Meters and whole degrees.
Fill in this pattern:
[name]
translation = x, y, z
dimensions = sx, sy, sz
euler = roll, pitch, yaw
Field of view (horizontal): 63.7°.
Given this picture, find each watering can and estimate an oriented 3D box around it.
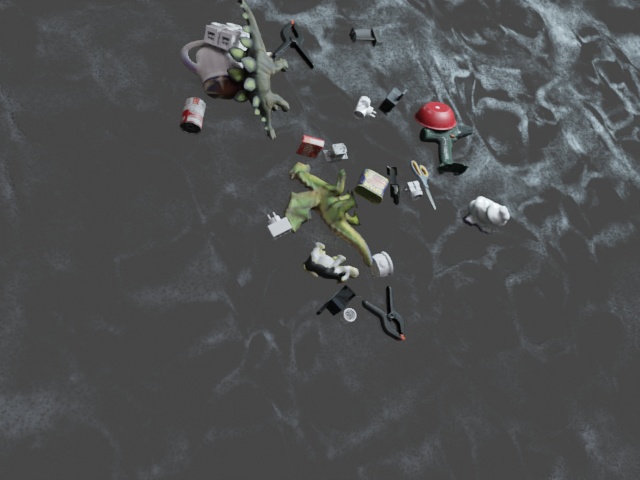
[watering can]
translation = -0.297, -0.586, 1.760
dimensions = 0.349, 0.102, 0.228
euler = -5, 66, -30

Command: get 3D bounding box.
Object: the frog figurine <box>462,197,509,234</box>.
[frog figurine]
translation = 0.605, -0.101, 1.827
dimensions = 0.138, 0.157, 0.124
euler = 46, 60, 3

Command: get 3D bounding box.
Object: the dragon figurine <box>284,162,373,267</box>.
[dragon figurine]
translation = 0.005, -0.084, 1.660
dimensions = 0.243, 0.120, 0.417
euler = -14, 70, -6
